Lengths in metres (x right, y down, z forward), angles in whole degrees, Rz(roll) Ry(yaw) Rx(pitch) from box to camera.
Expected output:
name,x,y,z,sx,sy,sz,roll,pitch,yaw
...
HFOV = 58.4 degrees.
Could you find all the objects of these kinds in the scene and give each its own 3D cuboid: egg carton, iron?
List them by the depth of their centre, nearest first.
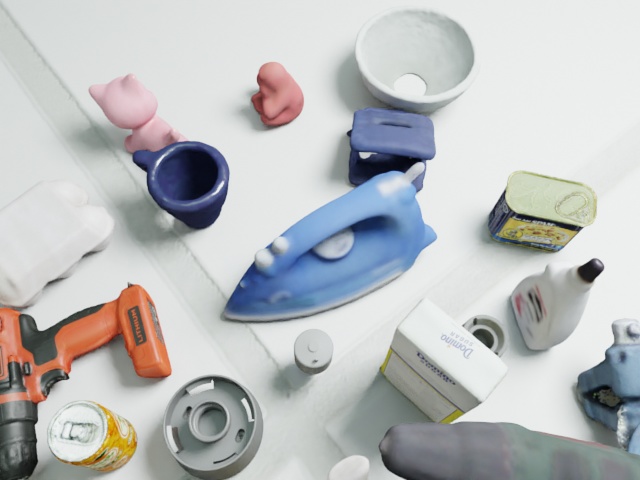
name,x,y,z,sx,sy,sz,roll,pitch,yaw
iron,0.006,0.002,0.620,0.258,0.141,0.118,-28,68,-14
egg carton,-0.316,0.001,0.649,0.107,0.069,0.150,40,70,16

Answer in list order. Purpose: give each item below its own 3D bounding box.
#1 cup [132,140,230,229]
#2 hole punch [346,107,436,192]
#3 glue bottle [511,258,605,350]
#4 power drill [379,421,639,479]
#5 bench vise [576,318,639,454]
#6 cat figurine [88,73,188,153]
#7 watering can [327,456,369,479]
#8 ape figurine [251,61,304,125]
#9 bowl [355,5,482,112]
name,x,y,z,sx,sy,sz,roll,pitch,yaw
cup,-0.159,-0.059,0.669,0.117,0.095,0.092,22,66,8
hole punch,0.086,-0.124,0.711,0.108,0.091,0.101,6,65,1
glue bottle,0.245,0.056,0.586,0.037,0.173,0.078,-12,65,-7
power drill,0.154,0.205,0.492,0.229,0.208,0.075,7,64,1
bench vise,0.314,0.169,0.509,0.121,0.220,0.207,-26,68,-13
cat figurine,-0.213,-0.147,0.697,0.127,0.118,0.067,37,69,15
watering can,0.062,0.266,0.468,0.172,0.194,0.101,36,69,14
ape figurine,-0.059,-0.195,0.739,0.076,0.092,0.078,11,65,4
bowl,0.126,-0.231,0.772,0.167,0.075,0.167,1,65,-2
